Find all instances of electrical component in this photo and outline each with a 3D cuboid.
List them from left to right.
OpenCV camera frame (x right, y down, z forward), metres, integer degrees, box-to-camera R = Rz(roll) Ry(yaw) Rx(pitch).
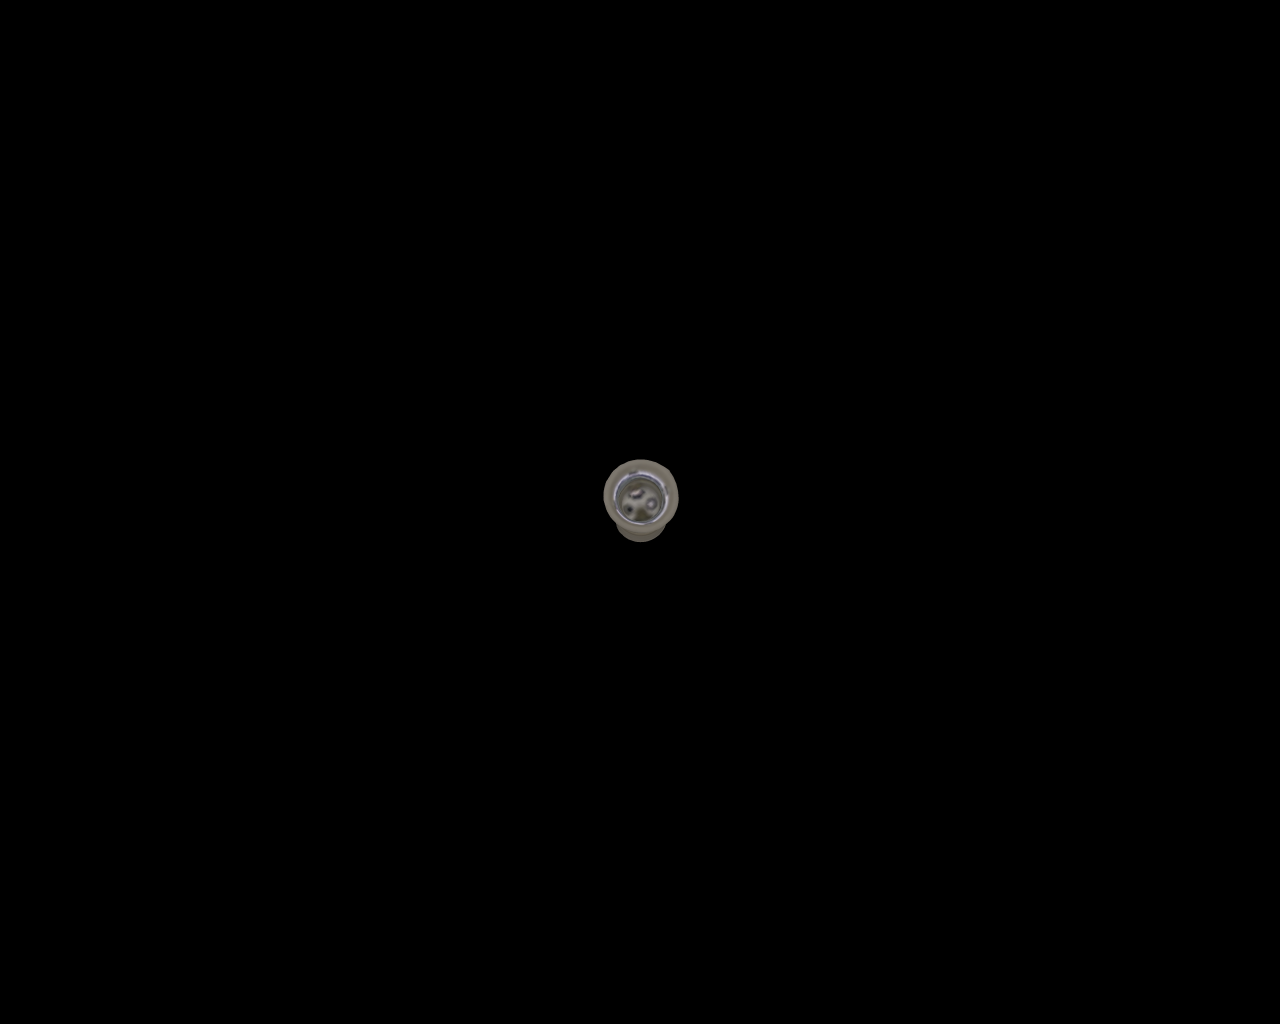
[{"bbox_3d":[0.001,-0.003,0.650,0.044,0.044,0.065,0,-13,0],"label":"electrical component"}]
